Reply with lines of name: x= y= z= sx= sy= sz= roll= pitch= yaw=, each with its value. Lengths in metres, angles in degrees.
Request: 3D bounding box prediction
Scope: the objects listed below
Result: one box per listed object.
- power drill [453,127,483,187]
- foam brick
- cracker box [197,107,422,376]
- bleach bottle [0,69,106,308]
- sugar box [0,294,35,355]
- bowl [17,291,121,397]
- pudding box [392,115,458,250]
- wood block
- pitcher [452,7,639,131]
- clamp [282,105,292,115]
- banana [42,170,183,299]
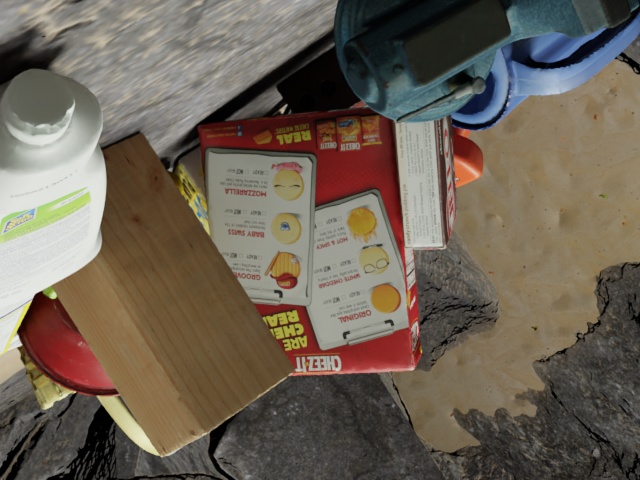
power drill: x=0.168 y=-0.148 z=1.096 sx=0.187 sy=0.057 sz=0.185 roll=-61 pitch=-169 yaw=-16
foam brick: x=0.008 y=-0.131 z=0.940 sx=0.078 sy=0.053 sz=0.051 roll=-34 pitch=178 yaw=4
cracker box: x=-0.006 y=0.001 z=0.890 sx=0.164 sy=0.214 sz=0.072 roll=-4 pitch=-173 yaw=14
bleach bottle: x=-0.156 y=-0.031 z=0.585 sx=0.102 sy=0.068 sz=0.251 roll=-32 pitch=176 yaw=-25
sugar box: x=-0.284 y=0.062 z=0.858 sx=0.093 sy=0.048 sz=0.176 roll=-32 pitch=168 yaw=-37
bowl: x=-0.184 y=0.051 z=0.925 sx=0.162 sy=0.162 sz=0.055 roll=-32 pitch=167 yaw=-20
pudding box: x=0.085 y=-0.059 z=0.842 sx=0.039 sy=0.113 sz=0.090 roll=-4 pitch=-161 yaw=14
wood block: x=-0.123 y=0.041 z=0.774 sx=0.090 sy=0.206 sz=0.091 roll=-32 pitch=178 yaw=-36
pitcher: x=0.192 y=-0.201 z=0.900 sx=0.242 sy=0.149 sz=0.145 roll=-36 pitch=177 yaw=-25
clamp: x=-0.040 y=-0.087 z=1.046 sx=0.039 sy=0.120 sz=0.172 roll=12 pitch=180 yaw=-25
banana: x=-0.163 y=-0.024 z=0.890 sx=0.070 sy=0.037 sz=0.197 roll=-48 pitch=178 yaw=37
